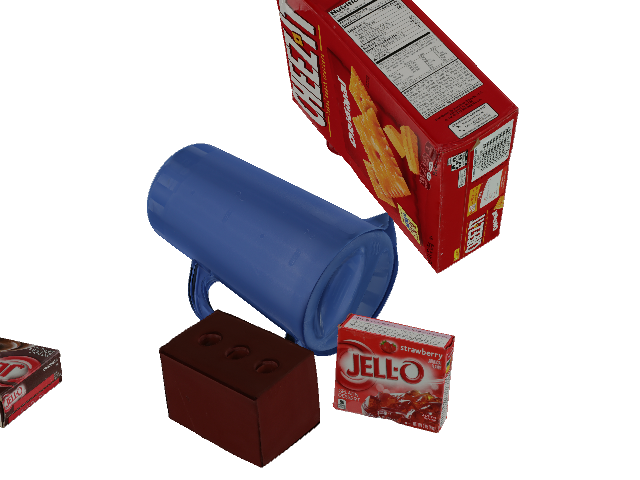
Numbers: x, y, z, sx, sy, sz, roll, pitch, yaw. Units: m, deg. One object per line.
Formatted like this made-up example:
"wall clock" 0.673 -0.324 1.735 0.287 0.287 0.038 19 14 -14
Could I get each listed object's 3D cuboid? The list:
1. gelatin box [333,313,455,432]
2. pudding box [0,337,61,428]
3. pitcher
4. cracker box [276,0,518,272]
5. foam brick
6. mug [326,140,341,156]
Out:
"gelatin box" 0.056 0.102 0.825 0.089 0.073 0.030 11 22 19
"pudding box" -0.307 0.124 0.971 0.114 0.039 0.089 7 22 21
"pitcher" -0.060 0.007 1.031 0.243 0.145 0.148 30 32 32
"cracker box" 0.052 -0.102 0.809 0.072 0.214 0.164 -32 -28 -14
"foam brick" -0.046 0.084 0.616 0.078 0.051 0.052 20 36 33
"mug" 0.056 -0.152 1.315 0.093 0.081 0.117 16 26 27
